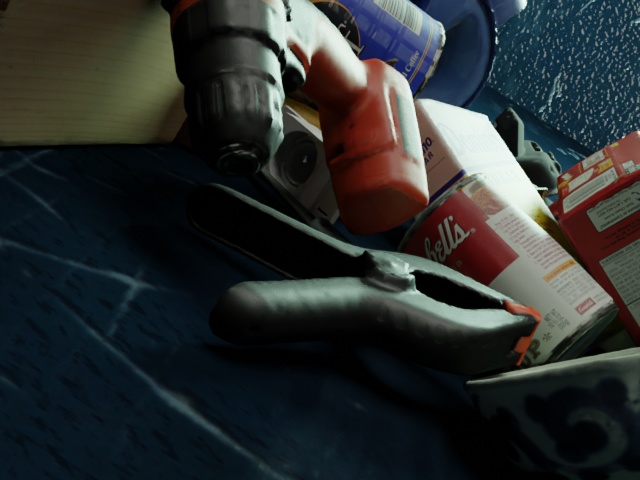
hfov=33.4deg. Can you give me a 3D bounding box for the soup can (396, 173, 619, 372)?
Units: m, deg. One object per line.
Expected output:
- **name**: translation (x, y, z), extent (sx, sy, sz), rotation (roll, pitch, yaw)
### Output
- **soup can**: translation (0.099, 0.023, 0.571), extent (0.102, 0.069, 0.068), rotation (47, 19, 19)

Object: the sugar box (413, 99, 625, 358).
- **sugar box**: translation (0.113, -0.007, 0.670), extent (0.093, 0.048, 0.176), rotation (4, 53, -52)

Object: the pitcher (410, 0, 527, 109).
- **pitcher**: translation (0.061, -0.180, 0.912), extent (0.149, 0.145, 0.243), rotation (19, 11, -15)

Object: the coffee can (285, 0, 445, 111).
- **coffee can**: translation (-0.001, -0.145, 0.724), extent (0.140, 0.103, 0.103), rotation (32, 14, -21)

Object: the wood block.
- **wood block**: translation (-0.131, -0.105, 0.514), extent (0.090, 0.091, 0.205), rotation (36, 16, 12)

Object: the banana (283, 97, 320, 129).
- **banana**: translation (-0.075, -0.107, 0.686), extent (0.197, 0.070, 0.037), rotation (36, 56, -32)

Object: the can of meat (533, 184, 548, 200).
- **can of meat**: translation (0.140, -0.042, 0.921), extent (0.084, 0.057, 0.102), rotation (35, 15, 17)

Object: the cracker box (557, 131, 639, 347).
- **cracker box**: translation (0.224, 0.046, 0.637), extent (0.213, 0.072, 0.164), rotation (57, 16, -3)

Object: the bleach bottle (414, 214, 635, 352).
- **bleach bottle**: translation (0.167, 0.022, 0.763), extent (0.250, 0.068, 0.102), rotation (28, 13, -7)

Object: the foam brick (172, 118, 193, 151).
- **foam brick**: translation (-0.060, -0.093, 0.640), extent (0.051, 0.078, 0.053), rotation (26, 17, -29)

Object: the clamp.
- **clamp**: translation (0.017, 0.019, 0.483), extent (0.171, 0.039, 0.120), rotation (15, 27, -28)

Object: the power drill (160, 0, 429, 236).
- **power drill**: translation (-0.009, -0.076, 0.536), extent (0.187, 0.057, 0.184), rotation (44, 34, -50)

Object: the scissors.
- **scissors**: translation (-0.004, 0.001, 0.577), extent (0.202, 0.016, 0.096), rotation (41, 17, 29)

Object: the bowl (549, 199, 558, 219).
- **bowl**: translation (0.240, 0.001, 0.834), extent (0.162, 0.055, 0.162), rotation (21, -19, 7)
